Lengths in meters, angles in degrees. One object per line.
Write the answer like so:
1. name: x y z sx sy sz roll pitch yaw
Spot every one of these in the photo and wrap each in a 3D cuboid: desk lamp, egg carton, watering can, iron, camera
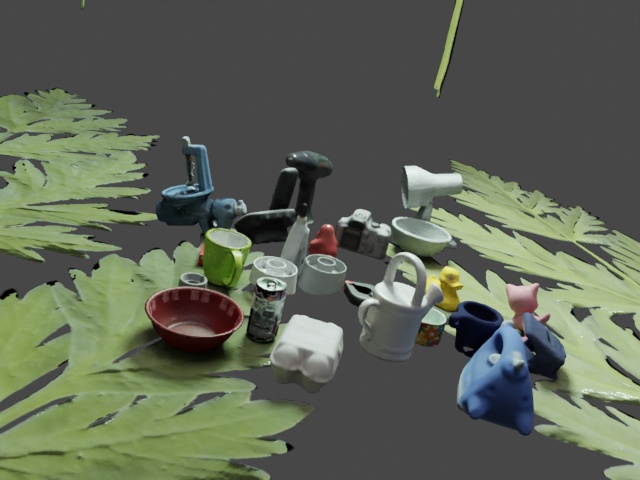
1. desk lamp: 0.317 -0.102 1.661 0.203 0.213 0.118 11 21 -7
2. egg carton: -0.019 0.183 0.937 0.107 0.069 0.150 16 21 5
3. watering can: 0.148 0.113 1.044 0.100 0.194 0.173 27 25 30
4. iron: 0.310 0.209 0.976 0.118 0.141 0.258 16 21 7
5. camera: 0.122 -0.029 1.513 0.143 0.101 0.137 18 21 10

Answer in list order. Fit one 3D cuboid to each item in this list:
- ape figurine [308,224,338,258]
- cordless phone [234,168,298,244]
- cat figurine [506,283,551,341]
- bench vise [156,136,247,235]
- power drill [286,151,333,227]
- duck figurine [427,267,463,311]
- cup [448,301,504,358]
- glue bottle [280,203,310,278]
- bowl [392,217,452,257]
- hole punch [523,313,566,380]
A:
1. ape figurine: 0.013 0.005 1.373 0.078 0.092 0.076 5 23 -22
2. cordless phone: -0.123 -0.091 1.399 0.093 0.185 0.148 29 26 35
3. cat figurine: 0.449 0.152 1.239 0.067 0.118 0.127 5 23 -22
4. bench vise: -0.270 -0.123 1.342 0.208 0.220 0.121 9 22 -12
5. power drill: -0.043 -0.143 1.549 0.075 0.208 0.230 21 22 19
6. duck figurine: 0.286 0.101 1.309 0.078 0.086 0.104 0 25 -32
7. cup: 0.287 0.178 1.103 0.118 0.095 0.091 1 24 -29
8. glue bottle: -0.049 0.002 1.229 0.037 0.173 0.078 21 22 17
9. bowl: 0.268 0.001 1.565 0.167 0.075 0.167 12 21 -4
10. hole punch: 0.437 0.206 1.132 0.101 0.091 0.109 18 22 11
